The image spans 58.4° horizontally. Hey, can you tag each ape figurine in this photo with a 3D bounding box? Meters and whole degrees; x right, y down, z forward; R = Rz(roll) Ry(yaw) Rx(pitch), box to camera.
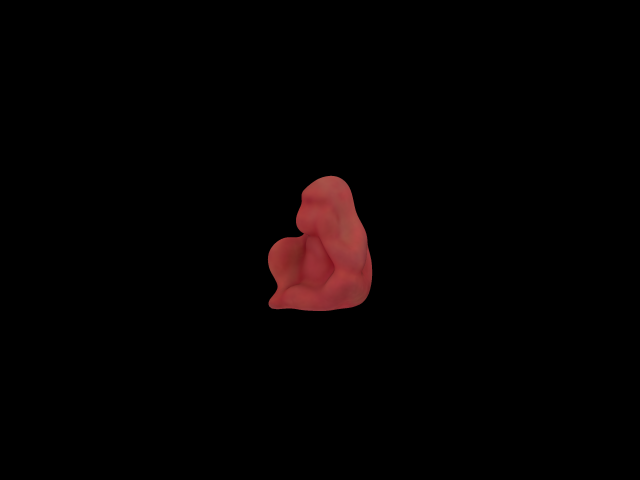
[{"bbox_3d":[0.004,0.001,0.400,0.076,0.092,0.077,-5,10,-32],"label":"ape figurine"}]
